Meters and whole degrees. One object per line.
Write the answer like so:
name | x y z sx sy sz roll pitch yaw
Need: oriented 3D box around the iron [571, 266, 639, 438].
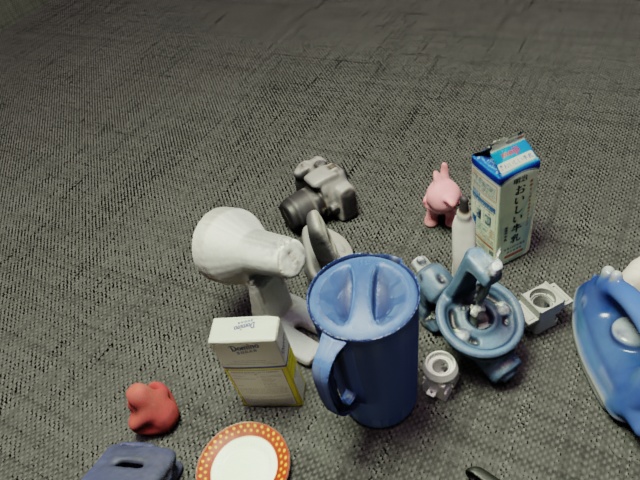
iron | 0.412 0.119 0.764 0.118 0.142 0.258 -12 44 1

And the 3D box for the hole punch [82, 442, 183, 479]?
hole punch | -0.250 0.312 0.753 0.108 0.091 0.101 0 45 13

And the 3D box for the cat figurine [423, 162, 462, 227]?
cat figurine | 0.222 -0.085 1.032 0.067 0.118 0.128 3 46 15

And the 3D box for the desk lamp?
desk lamp | -0.080 0.060 0.883 0.202 0.214 0.118 22 54 31

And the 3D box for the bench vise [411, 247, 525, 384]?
bench vise | 0.190 0.080 0.797 0.206 0.220 0.122 27 56 34

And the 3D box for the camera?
camera | -0.017 -0.090 1.102 0.137 0.101 0.142 -30 47 -17

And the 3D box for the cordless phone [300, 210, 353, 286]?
cordless phone | 0.009 0.003 0.941 0.094 0.185 0.147 -15 44 -2

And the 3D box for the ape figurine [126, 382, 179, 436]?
ape figurine | -0.249 0.237 0.828 0.076 0.092 0.078 22 54 31

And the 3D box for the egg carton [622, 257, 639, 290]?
egg carton | 0.529 0.058 0.852 0.150 0.069 0.107 -26 45 -14

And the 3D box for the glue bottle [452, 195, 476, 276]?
glue bottle | 0.228 -0.005 0.909 0.037 0.173 0.078 -2 45 11
